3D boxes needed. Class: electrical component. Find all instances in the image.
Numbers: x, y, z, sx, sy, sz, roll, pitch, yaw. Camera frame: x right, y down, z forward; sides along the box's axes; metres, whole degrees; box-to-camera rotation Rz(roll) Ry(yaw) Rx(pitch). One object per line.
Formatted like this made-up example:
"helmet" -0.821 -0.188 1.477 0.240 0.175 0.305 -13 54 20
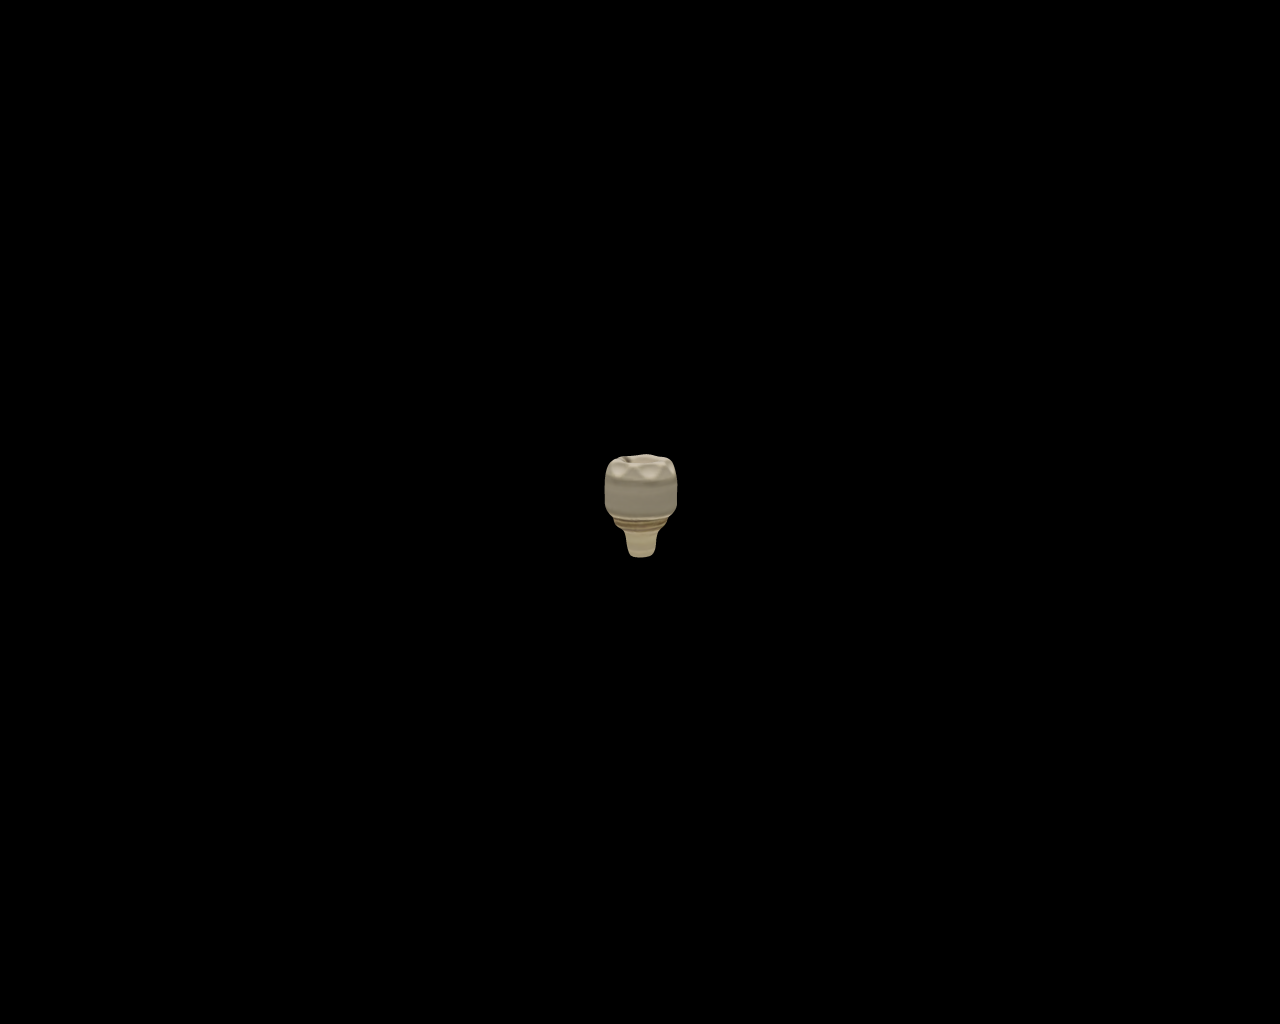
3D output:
"electrical component" 0.001 -0.003 0.650 0.043 0.062 0.043 0 13 0
